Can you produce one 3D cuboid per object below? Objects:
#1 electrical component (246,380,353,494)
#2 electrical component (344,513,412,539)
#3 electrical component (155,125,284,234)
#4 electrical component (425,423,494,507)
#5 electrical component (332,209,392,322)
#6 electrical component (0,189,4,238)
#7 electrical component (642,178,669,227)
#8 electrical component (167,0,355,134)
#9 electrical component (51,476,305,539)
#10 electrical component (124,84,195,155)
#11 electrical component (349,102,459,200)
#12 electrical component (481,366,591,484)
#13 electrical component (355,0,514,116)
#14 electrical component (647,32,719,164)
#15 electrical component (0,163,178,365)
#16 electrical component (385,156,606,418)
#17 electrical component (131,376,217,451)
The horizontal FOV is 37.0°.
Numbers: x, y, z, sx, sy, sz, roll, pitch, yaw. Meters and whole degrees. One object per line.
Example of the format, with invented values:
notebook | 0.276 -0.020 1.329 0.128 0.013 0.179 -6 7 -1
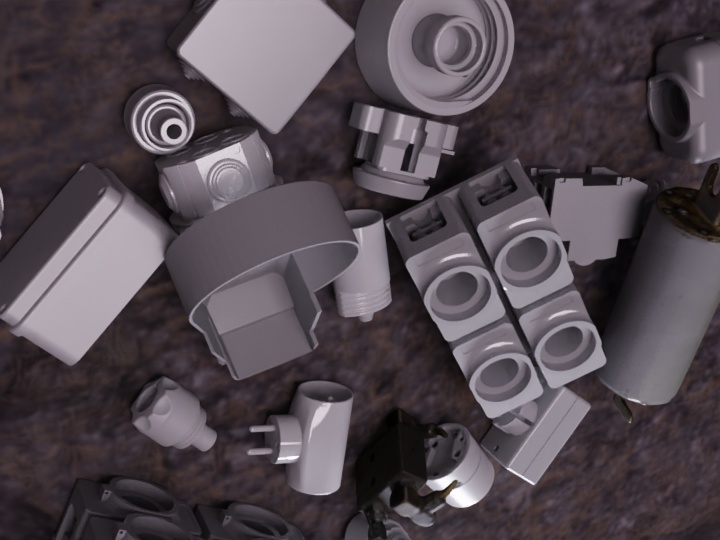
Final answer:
electrical component | -0.048 0.128 0.822 0.079 0.044 0.077 1 107 -24
electrical component | 0.021 0.222 0.871 0.040 0.078 0.040 -3 95 -34
electrical component | -0.094 -0.060 0.717 0.080 0.080 0.051 -24 110 -14
electrical component | 0.078 0.162 0.884 0.055 0.055 0.047 -43 123 -5
electrical component | 0.000 0.000 0.799 0.043 0.043 0.081 -15 113 -18
electrical component | -0.262 -0.036 0.667 0.080 0.051 0.080 -8 111 -21
electrical component | 0.252 -0.044 0.896 0.044 0.044 0.065 -42 114 -5
electrical component | -0.068 -0.153 0.713 0.100 0.048 0.099 38 90 -29
electrical component | -0.118 0.214 0.786 0.186 0.105 0.060 20 99 -28
electrical component | -0.128 -0.096 0.699 0.043 0.062 0.043 -8 111 -21
electrical component | 0.027 -0.084 0.774 0.078 0.058 0.057 9 101 -26
electrical component | 0.134 0.121 0.897 0.076 0.047 0.083 34 92 -29
electrical component | 0.057 -0.160 0.758 0.108 0.060 0.108 -8 111 -21
electrical component | 0.272 -0.137 0.864 0.059 0.054 0.095 -17 114 -18
electrical component | -0.182 -0.006 0.698 0.113 0.078 0.057 -50 122 -1
electrical component | 0.108 0.021 0.809 0.105 0.060 0.186 -26 129 5
electrical component | -0.132 0.109 0.780 0.043 0.043 0.062 -49 120 -1
